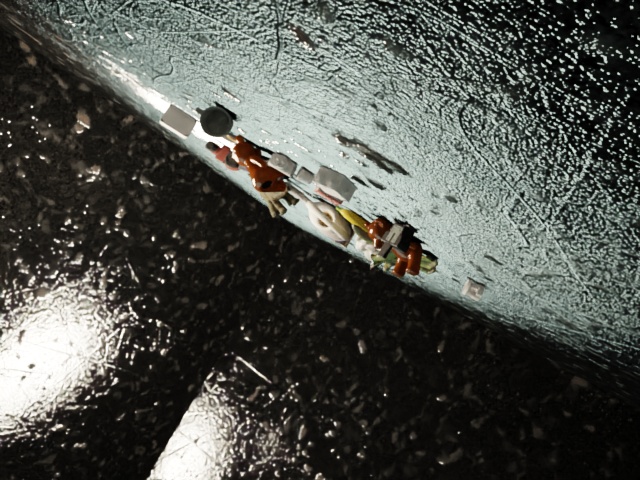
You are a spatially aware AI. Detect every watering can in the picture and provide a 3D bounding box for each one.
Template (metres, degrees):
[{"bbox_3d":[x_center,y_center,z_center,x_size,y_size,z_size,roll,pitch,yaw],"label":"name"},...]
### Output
[{"bbox_3d":[0.006,-0.101,2.004,0.353,0.104,0.221,44,-176,33],"label":"watering can"}]

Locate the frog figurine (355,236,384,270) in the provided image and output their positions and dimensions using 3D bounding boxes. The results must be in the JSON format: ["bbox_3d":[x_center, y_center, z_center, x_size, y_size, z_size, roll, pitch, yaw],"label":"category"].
[{"bbox_3d":[0.226,0.037,2.259,0.161,0.122,0.137,65,-167,11],"label":"frog figurine"}]

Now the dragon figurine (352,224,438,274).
[{"bbox_3d":[0.291,0.040,1.777,0.243,0.123,0.405,7,166,33],"label":"dragon figurine"}]
